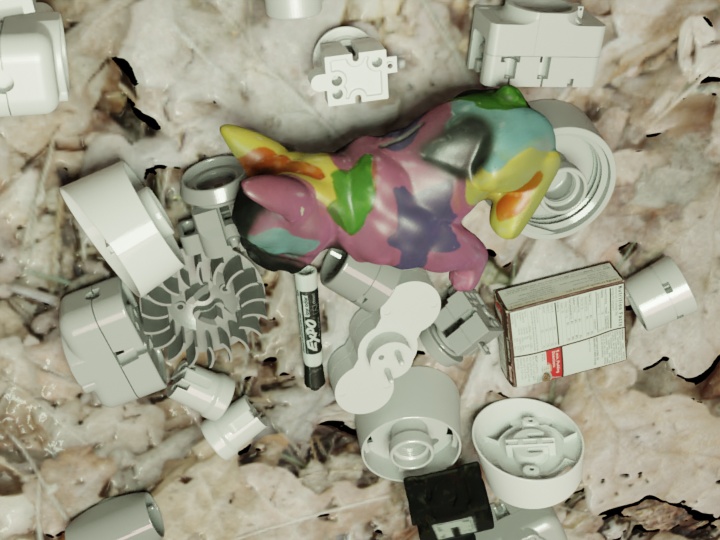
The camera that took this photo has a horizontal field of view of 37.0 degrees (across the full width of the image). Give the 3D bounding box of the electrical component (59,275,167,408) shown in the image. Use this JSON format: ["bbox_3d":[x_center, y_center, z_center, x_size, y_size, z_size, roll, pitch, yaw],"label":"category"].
[{"bbox_3d":[-0.200,0.059,0.859,0.059,0.053,0.095,-21,122,-1],"label":"electrical component"}]

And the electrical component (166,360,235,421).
[{"bbox_3d":[-0.135,0.101,0.909,0.046,0.040,0.040,28,110,-21],"label":"electrical component"}]

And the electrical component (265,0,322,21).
[{"bbox_3d":[-0.048,-0.210,0.748,0.040,0.040,0.078,-8,121,-9],"label":"electrical component"}]

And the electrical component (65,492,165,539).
[{"bbox_3d":[-0.213,0.247,0.971,0.077,0.044,0.079,-22,122,0],"label":"electrical component"}]

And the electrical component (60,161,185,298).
[{"bbox_3d":[-0.174,-0.029,0.792,0.064,0.099,0.099,-30,122,-3],"label":"electrical component"}]

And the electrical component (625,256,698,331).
[{"bbox_3d":[0.265,0.022,0.953,0.047,0.055,0.055,-27,122,7],"label":"electrical component"}]

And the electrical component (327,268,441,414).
[{"bbox_3d":[0.023,0.067,0.907,0.052,0.073,0.138,19,113,-23],"label":"electrical component"}]

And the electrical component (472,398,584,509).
[{"bbox_3d":[0.156,0.167,0.986,0.099,0.099,0.064,-17,128,-4],"label":"electrical component"}]

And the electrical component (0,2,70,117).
[{"bbox_3d":[-0.226,-0.140,0.712,0.059,0.095,0.053,-5,121,-11],"label":"electrical component"}]

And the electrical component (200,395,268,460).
[{"bbox_3d":[-0.109,0.136,0.935,0.046,0.040,0.040,-37,121,2],"label":"electrical component"}]

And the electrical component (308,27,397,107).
[{"bbox_3d":[-0.008,-0.149,0.785,0.066,0.055,0.048,-9,121,-9],"label":"electrical component"}]

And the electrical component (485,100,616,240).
[{"bbox_3d":[0.153,-0.075,0.864,0.108,0.060,0.108,-6,121,-10],"label":"electrical component"}]

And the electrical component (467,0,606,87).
[{"bbox_3d":[0.132,-0.173,0.809,0.089,0.050,0.055,-2,120,-13],"label":"electrical component"}]

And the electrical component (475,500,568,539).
[{"bbox_3d":[0.152,0.265,1.062,0.095,0.059,0.053,-26,122,2],"label":"electrical component"}]

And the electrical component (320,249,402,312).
[{"bbox_3d":[0.000,0.000,0.875,0.047,0.055,0.055,28,110,-22],"label":"electrical component"}]

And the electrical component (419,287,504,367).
[{"bbox_3d":[0.085,0.051,0.925,0.055,0.066,0.048,-40,160,20],"label":"electrical component"}]

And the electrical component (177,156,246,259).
[{"bbox_3d":[-0.104,-0.050,0.818,0.078,0.058,0.057,-16,124,-5],"label":"electrical component"}]

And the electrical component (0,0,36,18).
[{"bbox_3d":[-0.233,-0.211,0.637,0.062,0.150,0.089,-12,122,-8],"label":"electrical component"}]

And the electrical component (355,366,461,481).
[{"bbox_3d":[0.045,0.143,0.977,0.099,0.064,0.099,-2,131,-2],"label":"electrical component"}]
